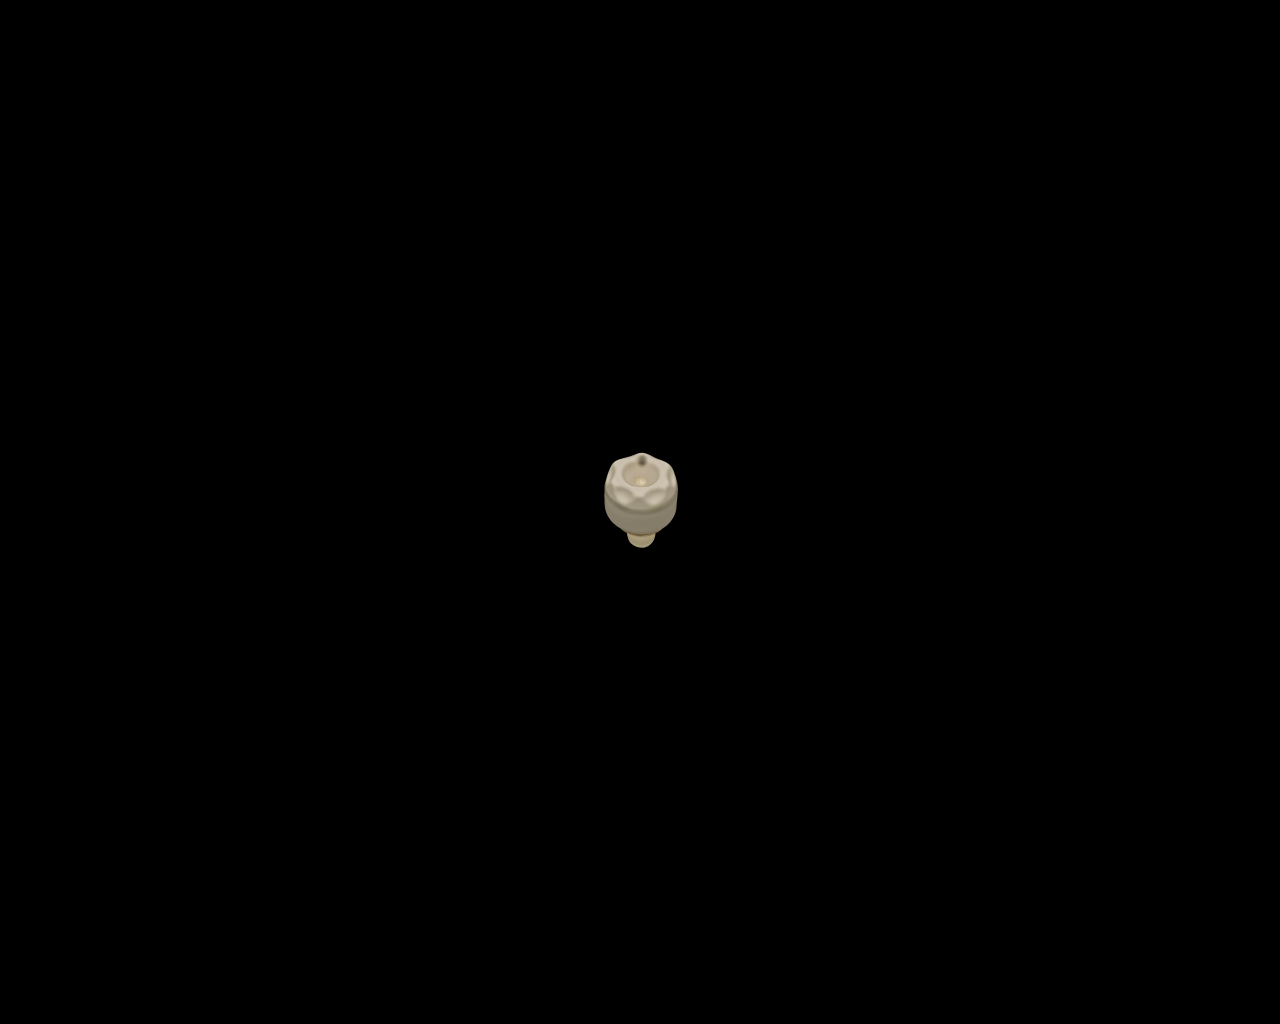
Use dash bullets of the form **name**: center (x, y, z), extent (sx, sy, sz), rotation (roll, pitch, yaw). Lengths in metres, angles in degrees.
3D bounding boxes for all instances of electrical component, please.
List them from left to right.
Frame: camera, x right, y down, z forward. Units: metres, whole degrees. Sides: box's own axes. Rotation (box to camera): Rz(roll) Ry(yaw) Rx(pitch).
- **electrical component**: center (0.001, -0.003, 0.650), extent (0.043, 0.043, 0.062), rotation (0, -43, 0)
